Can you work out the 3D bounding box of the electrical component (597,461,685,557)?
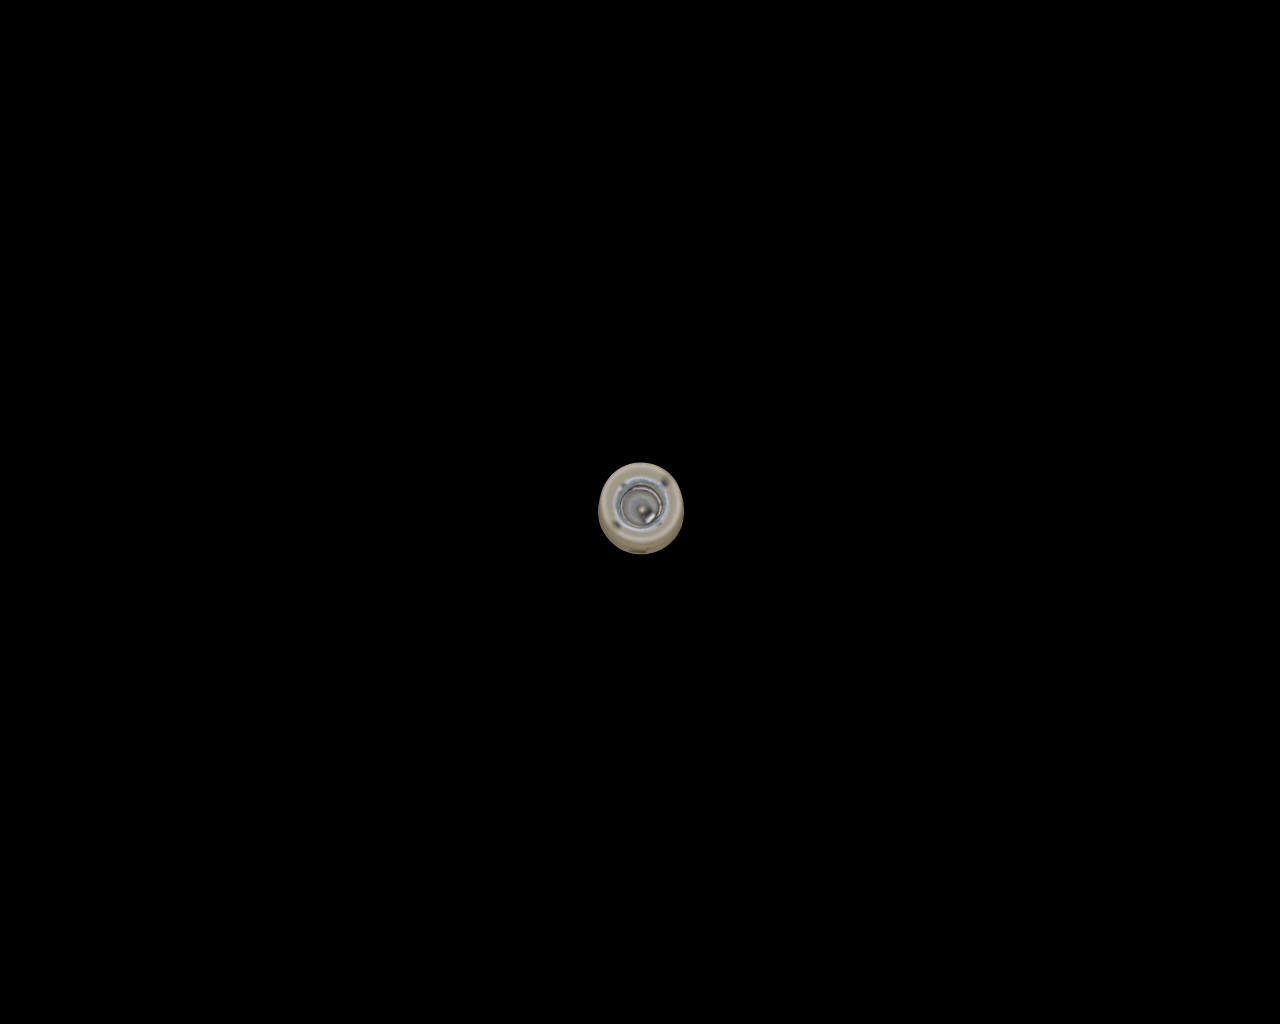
[{"bbox_3d":[0.001,-0.003,0.650,0.055,0.055,0.047,0,-8,0],"label":"electrical component"}]
